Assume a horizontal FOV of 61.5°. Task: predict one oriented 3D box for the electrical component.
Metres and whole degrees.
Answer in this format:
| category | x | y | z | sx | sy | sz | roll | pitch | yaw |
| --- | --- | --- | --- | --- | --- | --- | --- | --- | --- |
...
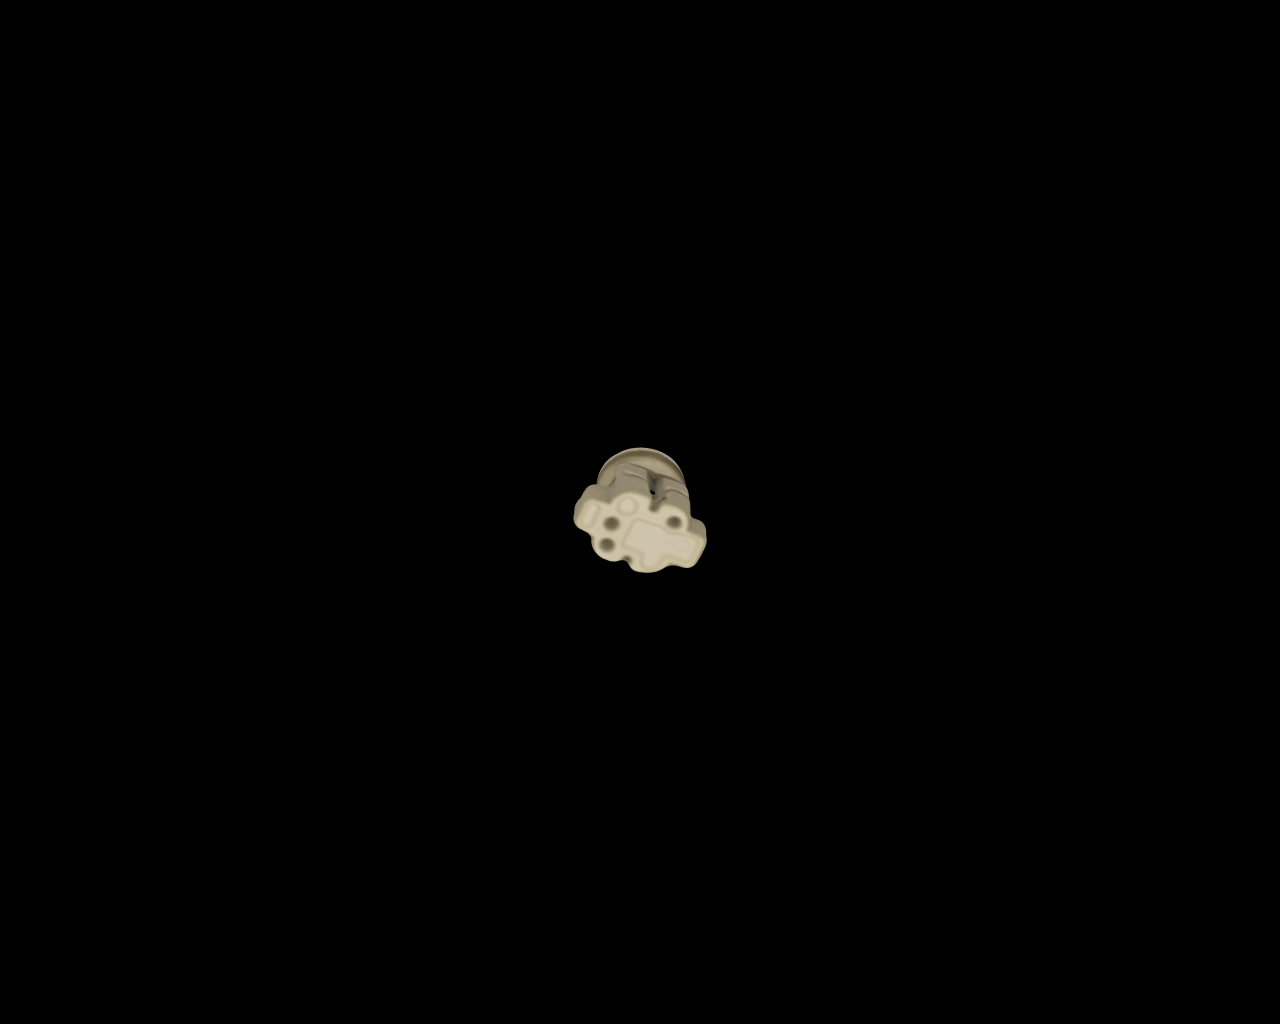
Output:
| category | x | y | z | sx | sy | sz | roll | pitch | yaw |
| --- | --- | --- | --- | --- | --- | --- | --- | --- | --- |
| electrical component | 0.001 | -0.003 | 0.650 | 0.078 | 0.058 | 0.057 | 20 | 31 | -13 |
